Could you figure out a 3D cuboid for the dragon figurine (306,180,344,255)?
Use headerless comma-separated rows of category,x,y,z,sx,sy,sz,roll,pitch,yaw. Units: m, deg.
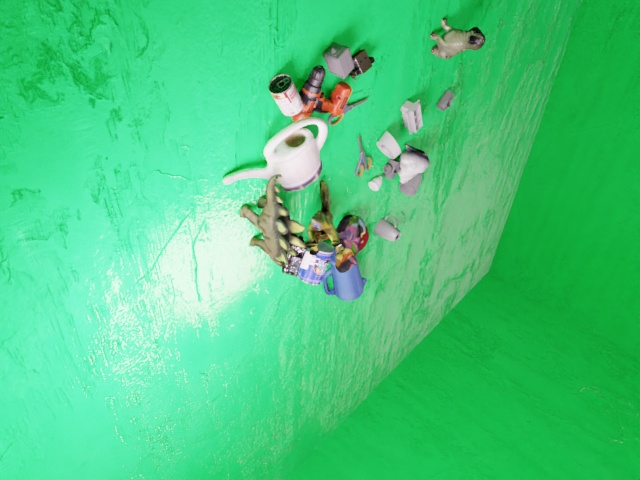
dragon figurine,0.005,-0.088,1.750,0.403,0.122,0.247,74,10,-68

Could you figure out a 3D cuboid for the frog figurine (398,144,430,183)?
frog figurine,0.379,-0.303,2.151,0.137,0.124,0.157,6,115,-43

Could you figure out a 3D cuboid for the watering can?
watering can,-0.113,-0.224,1.518,0.349,0.106,0.220,-37,147,-9
